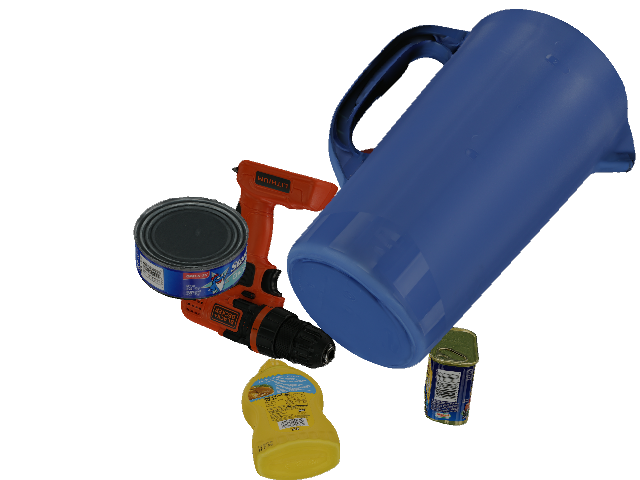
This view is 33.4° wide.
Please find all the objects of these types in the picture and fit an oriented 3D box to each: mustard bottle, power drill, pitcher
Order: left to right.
[{"bbox_3d":[-0.046,0.022,1.086,0.185,0.188,0.057,19,3,28],"label":"power drill"},{"bbox_3d":[-0.042,0.198,1.248,0.096,0.058,0.192,-8,29,-9],"label":"mustard bottle"},{"bbox_3d":[0.081,-0.040,0.714,0.242,0.145,0.149,-47,29,-26],"label":"pitcher"}]

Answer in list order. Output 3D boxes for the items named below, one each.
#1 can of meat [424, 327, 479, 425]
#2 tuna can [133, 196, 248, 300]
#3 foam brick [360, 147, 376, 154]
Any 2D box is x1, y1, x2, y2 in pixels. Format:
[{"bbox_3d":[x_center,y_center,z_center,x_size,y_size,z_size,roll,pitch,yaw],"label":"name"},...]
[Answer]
[{"bbox_3d":[0.155,0.162,1.280,0.057,0.084,0.102,7,19,3],"label":"can of meat"},{"bbox_3d":[-0.098,0.006,0.807,0.086,0.034,0.086,3,39,-3],"label":"tuna can"},{"bbox_3d":[0.060,-0.038,0.943,0.051,0.078,0.053,-8,32,-23],"label":"foam brick"}]
